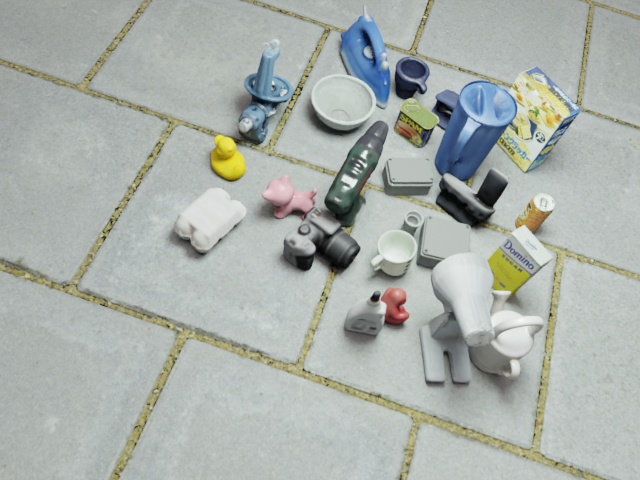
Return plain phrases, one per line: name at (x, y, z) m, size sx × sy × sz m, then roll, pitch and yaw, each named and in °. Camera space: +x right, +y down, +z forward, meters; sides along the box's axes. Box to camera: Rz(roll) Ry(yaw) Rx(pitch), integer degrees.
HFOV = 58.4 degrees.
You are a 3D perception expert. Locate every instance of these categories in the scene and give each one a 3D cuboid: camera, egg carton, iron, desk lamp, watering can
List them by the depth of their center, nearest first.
desk lamp at (0.279, 0.158, 1.140) m, size 0.118 × 0.213 × 0.203 m, roll 2°, pitch 61°, yaw -7°
watering can at (0.372, 0.186, 1.149) m, size 0.101 × 0.194 × 0.172 m, roll -20°, pitch 66°, yaw -18°
camera at (0.011, 0.004, 1.251) m, size 0.136 × 0.101 × 0.143 m, roll 38°, pitch 63°, yaw 13°
egg carton at (-0.241, -0.045, 1.259) m, size 0.107 × 0.069 × 0.150 m, roll 36°, pitch 62°, yaw 12°
iron at (0.142, -0.492, 1.524) m, size 0.119 × 0.141 × 0.258 m, roll -13°, pitch 64°, yaw -15°

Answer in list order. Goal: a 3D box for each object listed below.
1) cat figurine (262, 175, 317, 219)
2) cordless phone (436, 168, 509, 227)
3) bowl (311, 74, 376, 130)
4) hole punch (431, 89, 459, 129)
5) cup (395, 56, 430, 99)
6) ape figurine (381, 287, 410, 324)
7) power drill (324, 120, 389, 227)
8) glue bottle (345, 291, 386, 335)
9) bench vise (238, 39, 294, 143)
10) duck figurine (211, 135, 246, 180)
cat figurine at (-0.067, -0.101, 1.288) m, size 0.128 × 0.118 × 0.067 m, roll 2°, pitch 61°, yaw -7°
cordless phone at (0.358, -0.128, 1.327) m, size 0.147 × 0.185 × 0.094 m, roll 38°, pitch 63°, yaw 13°
bowl at (0.056, -0.339, 1.464) m, size 0.167 × 0.075 × 0.167 m, roll 4°, pitch 61°, yaw -6°
hole punch at (0.353, -0.352, 1.506) m, size 0.108 × 0.091 × 0.101 m, roll 35°, pitch 62°, yaw 12°
cup at (0.243, -0.414, 1.522) m, size 0.092 × 0.095 × 0.117 m, roll -20°, pitch 66°, yaw -18°
ape figurine at (0.157, 0.132, 1.206) m, size 0.076 × 0.092 × 0.078 m, roll -2°, pitch 61°, yaw -9°
power drill at (0.075, -0.130, 1.274) m, size 0.075 × 0.208 × 0.230 m, roll 26°, pitch 61°, yaw 7°
glue bottle at (0.099, 0.141, 1.146) m, size 0.078 × 0.173 × 0.037 m, roll 12°, pitch 60°, yaw -1°
bench vise at (-0.125, -0.349, 1.359) m, size 0.121 × 0.220 × 0.207 m, roll 7°, pitch 60°, yaw -4°
duck figurine at (-0.215, -0.199, 1.339) m, size 0.078 × 0.086 × 0.104 m, roll -29°, pitch 69°, yaw -22°
